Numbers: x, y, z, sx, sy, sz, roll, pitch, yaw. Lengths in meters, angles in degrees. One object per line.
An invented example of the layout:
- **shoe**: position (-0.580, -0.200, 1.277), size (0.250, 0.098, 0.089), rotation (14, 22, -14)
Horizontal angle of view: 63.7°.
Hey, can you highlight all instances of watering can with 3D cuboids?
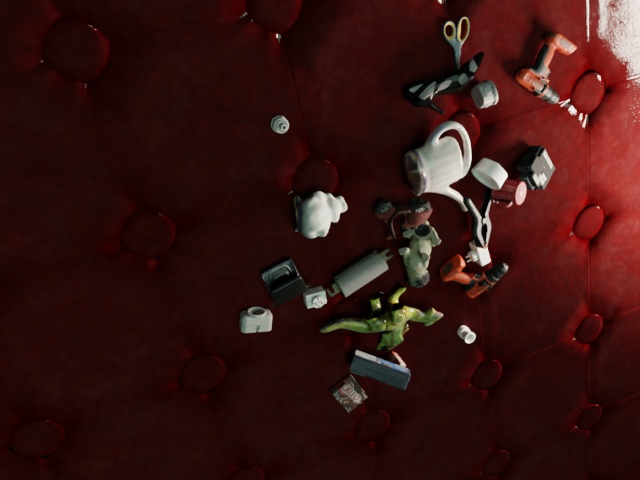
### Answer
- **watering can**: position (0.377, -0.201, 1.612), size (0.225, 0.106, 0.340), rotation (-21, 125, -10)

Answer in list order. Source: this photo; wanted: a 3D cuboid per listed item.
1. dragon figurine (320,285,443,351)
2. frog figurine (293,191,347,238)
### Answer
- **dragon figurine**: position (0.216, 0.297, 1.741), size (0.410, 0.125, 0.237), rotation (-20, 124, -2)
- **frog figurine**: position (0.005, -0.076, 1.511), size (0.159, 0.123, 0.137), rotation (-5, 92, -6)
